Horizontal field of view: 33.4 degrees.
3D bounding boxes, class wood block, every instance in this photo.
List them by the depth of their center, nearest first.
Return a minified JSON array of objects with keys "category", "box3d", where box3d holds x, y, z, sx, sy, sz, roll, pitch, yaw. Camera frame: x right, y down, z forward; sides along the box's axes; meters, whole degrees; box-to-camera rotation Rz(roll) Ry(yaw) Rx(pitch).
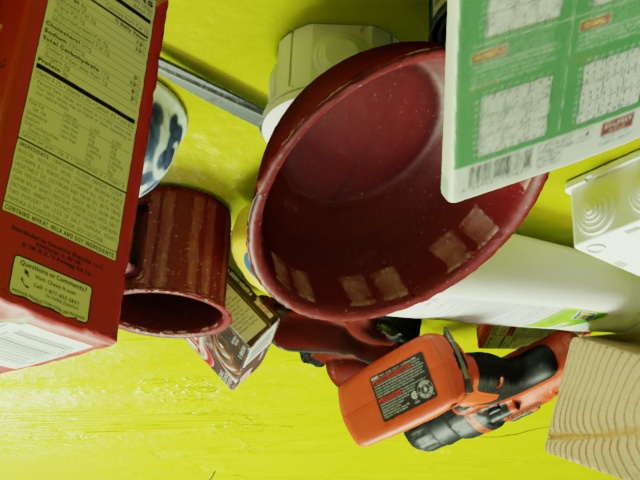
[{"category":"wood block","box3d":[0.259,0.126,0.833,0.091,0.090,0.205,16,-175,29]}]

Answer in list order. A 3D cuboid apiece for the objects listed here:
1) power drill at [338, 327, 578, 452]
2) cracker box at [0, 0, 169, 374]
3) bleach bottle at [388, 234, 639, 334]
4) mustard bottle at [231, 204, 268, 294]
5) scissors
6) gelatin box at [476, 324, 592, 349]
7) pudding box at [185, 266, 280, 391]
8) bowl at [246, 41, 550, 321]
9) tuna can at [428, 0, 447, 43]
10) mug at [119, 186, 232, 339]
[{"category":"power drill","box3d":[0.100,0.123,0.838,0.185,0.057,0.187,-36,155,31]},{"category":"cracker box","box3d":[-0.147,-0.049,0.443,0.164,0.213,0.072,-17,147,36]},{"category":"bleach bottle","box3d":[0.150,0.034,0.781,0.250,0.068,0.103,10,162,-24]},{"category":"mustard bottle","box3d":[-0.005,0.001,0.699,0.096,0.058,0.192,18,161,-24]},{"category":"scissors","box3d":[-0.005,-0.067,0.624,0.096,0.016,0.201,-9,154,29]},{"category":"gelatin box","box3d":[0.179,0.067,0.886,0.089,0.030,0.073,2,156,0]},{"category":"pudding box","box3d":[-0.080,0.060,0.832,0.090,0.039,0.114,45,153,10]},{"category":"bowl","box3d":[0.031,-0.037,0.512,0.162,0.055,0.162,-17,137,-16]},{"category":"tuna can","box3d":[0.094,-0.108,0.506,0.086,0.034,0.086,2,155,1]},{"category":"mug","box3d":[-0.109,0.010,0.728,0.093,0.081,0.117,-10,153,26]}]
